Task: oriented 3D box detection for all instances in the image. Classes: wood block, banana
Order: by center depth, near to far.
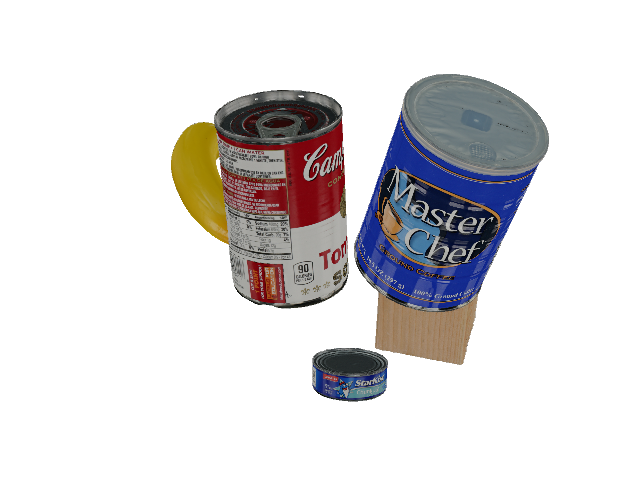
[{"bbox_3d":[-0.090,-0.055,0.887,0.069,0.037,0.198,4,32,-8],"label":"banana"},{"bbox_3d":[0.109,0.006,1.025,0.091,0.206,0.090,10,34,13],"label":"wood block"}]

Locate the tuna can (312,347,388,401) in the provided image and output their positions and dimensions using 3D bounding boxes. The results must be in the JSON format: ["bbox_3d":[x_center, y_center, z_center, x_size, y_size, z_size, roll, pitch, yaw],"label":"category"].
[{"bbox_3d":[0.033,0.151,1.204,0.086,0.034,0.086,1,14,-1],"label":"tuna can"}]

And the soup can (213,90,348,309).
[{"bbox_3d":[-0.020,-0.022,0.582,0.068,0.102,0.068,-3,28,1],"label":"soup can"}]

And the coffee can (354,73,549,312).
[{"bbox_3d":[0.090,-0.033,0.765,0.102,0.140,0.103,9,43,-9],"label":"coffee can"}]
